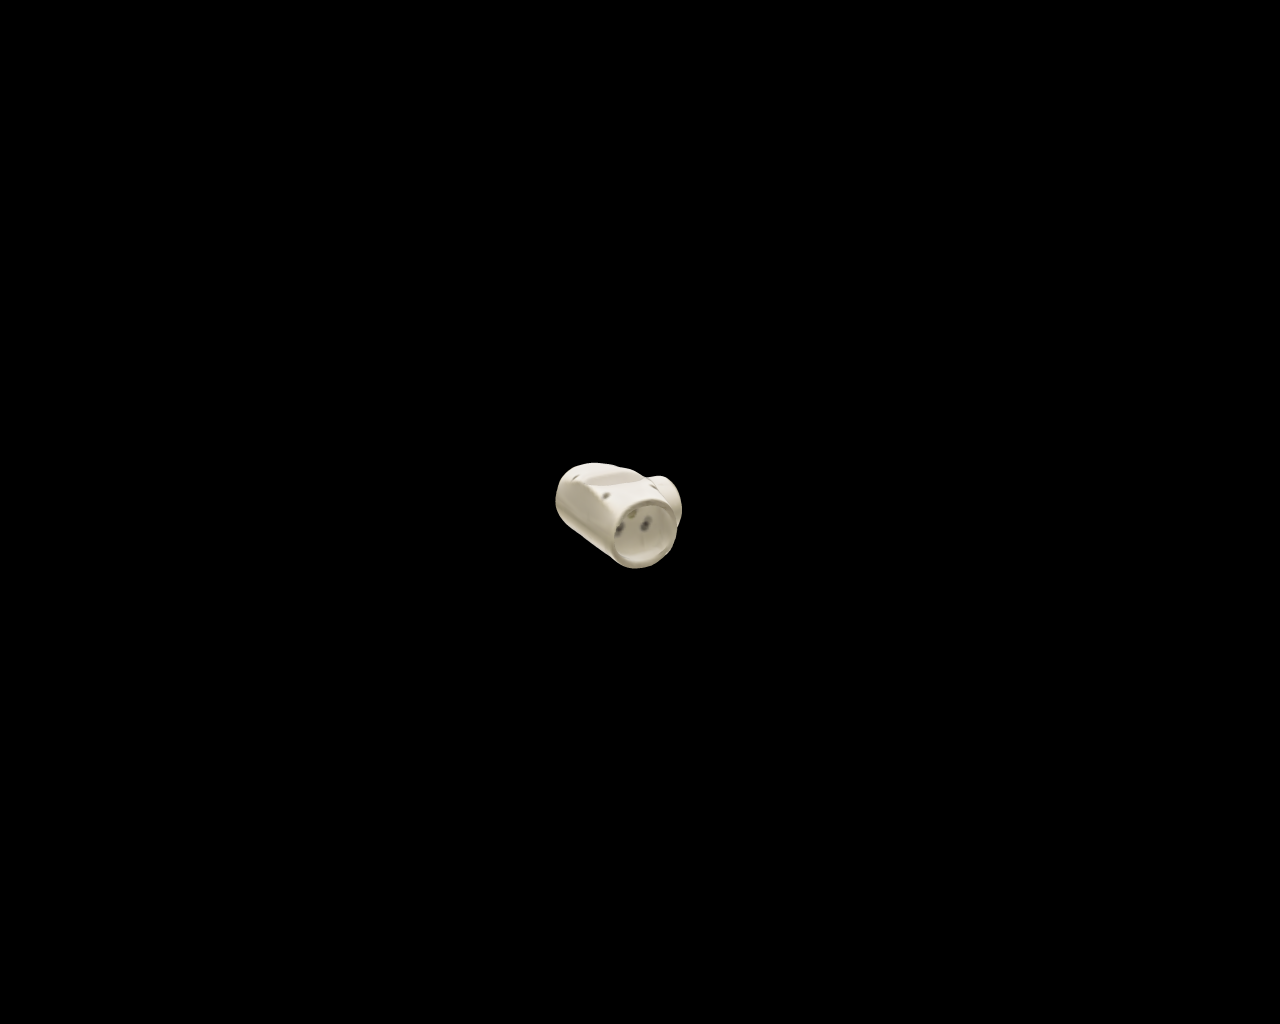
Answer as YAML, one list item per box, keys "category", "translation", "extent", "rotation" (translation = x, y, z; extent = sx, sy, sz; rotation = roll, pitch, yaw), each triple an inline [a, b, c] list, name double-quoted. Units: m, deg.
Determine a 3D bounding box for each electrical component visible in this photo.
- category: "electrical component"
  translation: [0.001, -0.003, 0.650]
  extent: [0.079, 0.043, 0.077]
  rotation: [-10, 23, -26]
